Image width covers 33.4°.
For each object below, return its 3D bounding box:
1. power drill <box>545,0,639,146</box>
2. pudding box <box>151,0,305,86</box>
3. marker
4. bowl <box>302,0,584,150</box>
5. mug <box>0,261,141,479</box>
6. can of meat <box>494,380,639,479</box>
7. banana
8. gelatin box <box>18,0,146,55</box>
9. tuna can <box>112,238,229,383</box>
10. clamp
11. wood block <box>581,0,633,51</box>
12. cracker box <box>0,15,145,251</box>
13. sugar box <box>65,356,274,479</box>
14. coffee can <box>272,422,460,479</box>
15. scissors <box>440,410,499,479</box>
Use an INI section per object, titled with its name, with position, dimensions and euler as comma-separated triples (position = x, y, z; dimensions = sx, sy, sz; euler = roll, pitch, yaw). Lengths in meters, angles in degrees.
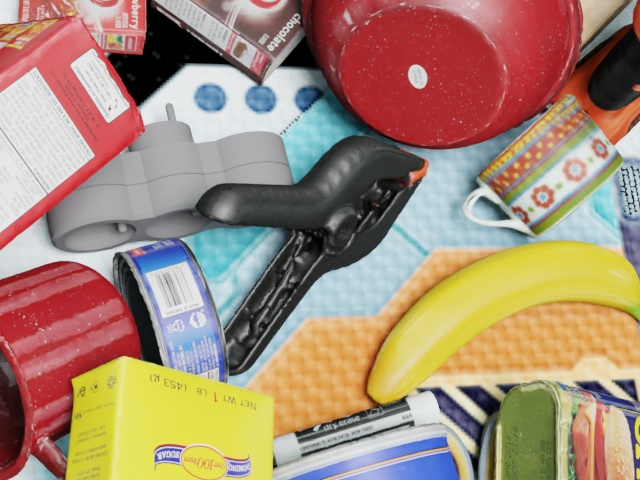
[power drill]
position = 0.220, -0.138, 0.631
dimensions = 0.184, 0.188, 0.057
euler = -40, 82, -21
[pudding box]
position = -0.037, -0.164, 0.661
dimensions = 0.090, 0.039, 0.113
euler = 35, 66, 2
[marker]
position = 0.006, 0.107, 0.574
dimensions = 0.121, 0.020, 0.020
euler = -15, 74, -10
[bowl]
position = 0.061, -0.104, 0.591
dimensions = 0.162, 0.162, 0.055
euler = 24, 45, -4
[mug]
position = -0.134, 0.066, 0.514
dimensions = 0.117, 0.093, 0.081
euler = 45, 35, 15
[can of meat]
position = 0.141, 0.130, 0.571
dimensions = 0.083, 0.058, 0.102
euler = 16, 66, -27
[banana]
position = 0.112, 0.039, 0.622
dimensions = 0.197, 0.037, 0.069
euler = -13, 73, -17
[gelatin box]
position = -0.141, -0.158, 0.639
dimensions = 0.073, 0.030, 0.089
euler = 2, 70, -13
[tuna can]
position = -0.077, 0.043, 0.550
dimensions = 0.033, 0.086, 0.086
euler = -17, 75, -20
[clamp]
position = -0.004, 0.001, 0.590
dimensions = 0.039, 0.120, 0.171
euler = 37, 43, 29
[wood block]
position = 0.167, -0.183, 0.688
dimensions = 0.090, 0.091, 0.205
euler = 44, 67, 5
[cracker box]
position = -0.207, -0.017, 0.500
dimensions = 0.213, 0.164, 0.072
euler = -44, 120, -23
[sugar box]
position = -0.066, 0.147, 0.459
dimensions = 0.093, 0.048, 0.176
euler = 21, 55, -40
[coffee can]
position = 0.033, 0.171, 0.518
dimensions = 0.102, 0.103, 0.140
euler = -12, 73, -17
[scissors]
position = 0.078, 0.183, 0.571
dimensions = 0.096, 0.016, 0.201
euler = 16, 67, -8
